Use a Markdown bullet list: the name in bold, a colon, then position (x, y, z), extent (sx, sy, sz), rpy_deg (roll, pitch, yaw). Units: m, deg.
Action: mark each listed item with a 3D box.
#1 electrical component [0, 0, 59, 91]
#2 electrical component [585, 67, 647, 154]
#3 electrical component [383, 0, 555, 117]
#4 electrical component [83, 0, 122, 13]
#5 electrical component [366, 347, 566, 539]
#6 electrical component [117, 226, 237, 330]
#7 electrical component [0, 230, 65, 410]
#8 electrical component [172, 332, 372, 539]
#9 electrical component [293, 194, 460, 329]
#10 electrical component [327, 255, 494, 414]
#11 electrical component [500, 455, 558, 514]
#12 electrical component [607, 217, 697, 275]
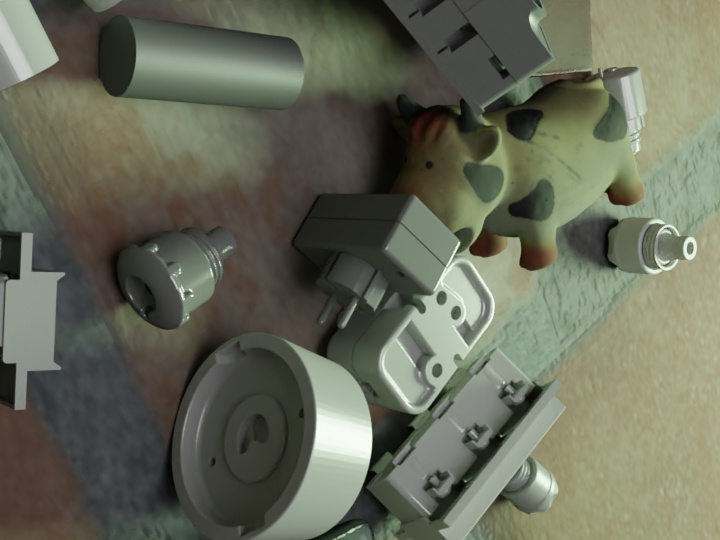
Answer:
- **electrical component**: position (-0.174, -0.123, 0.482), extent (0.043, 0.043, 0.081), rpy_deg (-37, 116, -31)
- **electrical component**: position (0.190, -0.113, 0.787), extent (0.040, 0.040, 0.078), rpy_deg (-27, 110, -35)
- **electrical component**: position (0.030, -0.189, 0.580), extent (0.186, 0.060, 0.105), rpy_deg (45, 24, -29)
- **electrical component**: position (-0.091, -0.179, 0.541), extent (0.073, 0.052, 0.138), rpy_deg (46, 64, -32)
- **electrical component**: position (0.065, 0.111, 0.681), extent (0.063, 0.079, 0.121), rpy_deg (45, 62, 0)
- **electrical component**: position (-0.092, -0.002, 0.561), extent (0.062, 0.048, 0.048), rpy_deg (-37, 116, -39)
- **electrical component**: position (-0.174, 0.022, 0.495), extent (0.064, 0.042, 0.081), rpy_deg (2, 92, -38)
- **electrical component**: position (-0.042, 0.092, 0.571), extent (0.060, 0.108, 0.108), rpy_deg (21, 80, -45)
- **electrical component**: position (0.000, 0.000, 0.610), extent (0.047, 0.083, 0.075), rpy_deg (42, 68, -34)
- **electrical component**: position (0.028, 0.036, 0.652), extent (0.095, 0.059, 0.053), rpy_deg (-50, 122, -25)
- **electrical component**: position (0.108, 0.142, 0.743), extent (0.061, 0.035, 0.035), rpy_deg (42, 68, -32)
- **electrical component**: position (0.220, -0.018, 0.805), extent (0.043, 0.062, 0.043), rpy_deg (-4, 96, -39)
